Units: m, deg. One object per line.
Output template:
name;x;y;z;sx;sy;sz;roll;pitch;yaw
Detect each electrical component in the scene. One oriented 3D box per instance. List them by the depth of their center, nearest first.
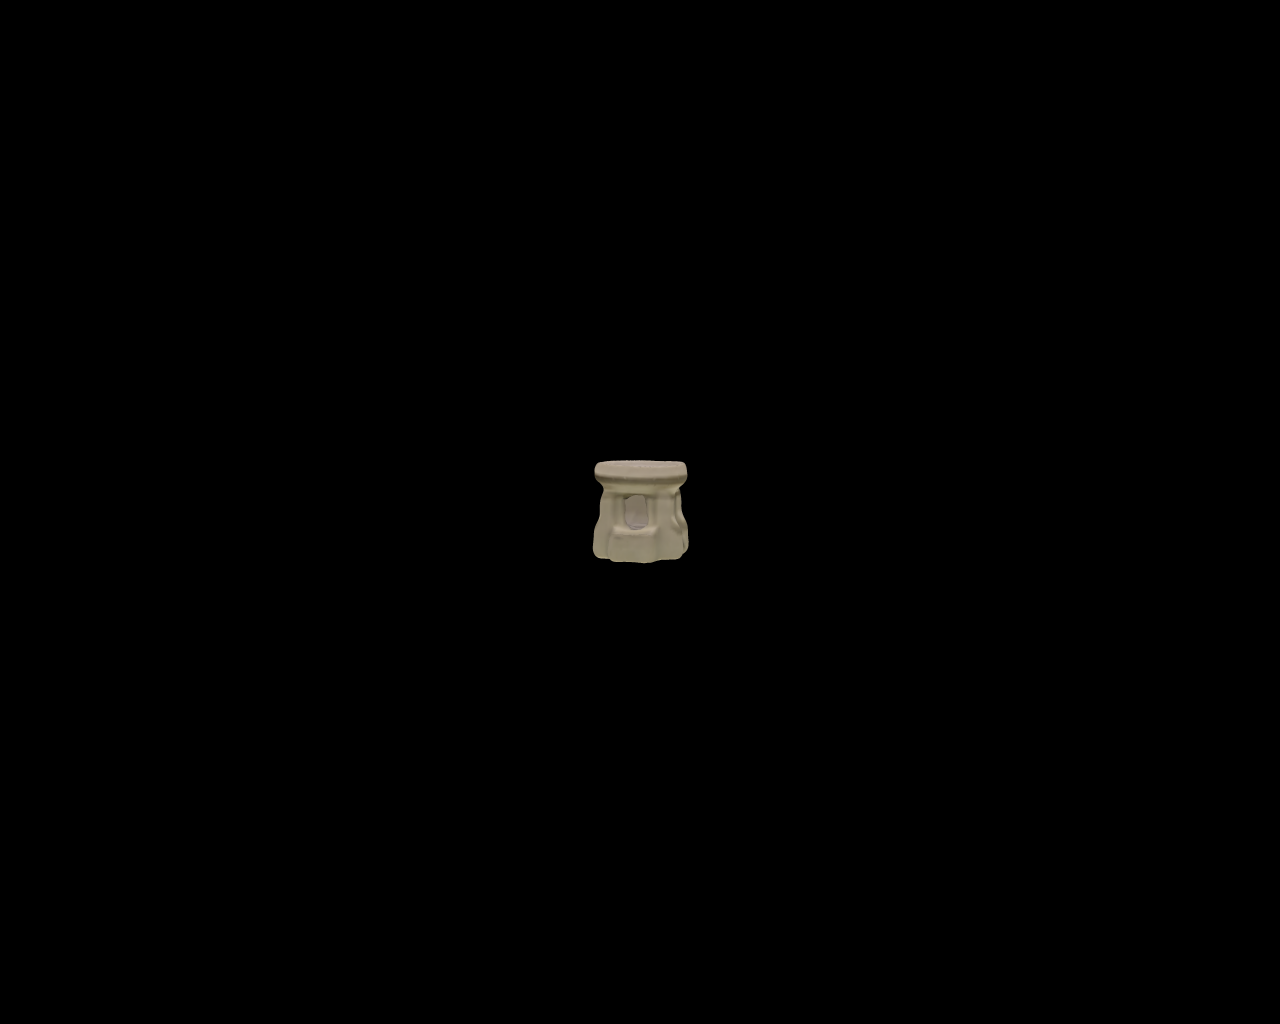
electrical component;0.001;-0.003;0.650;0.058;0.057;0.078;1;7;11
